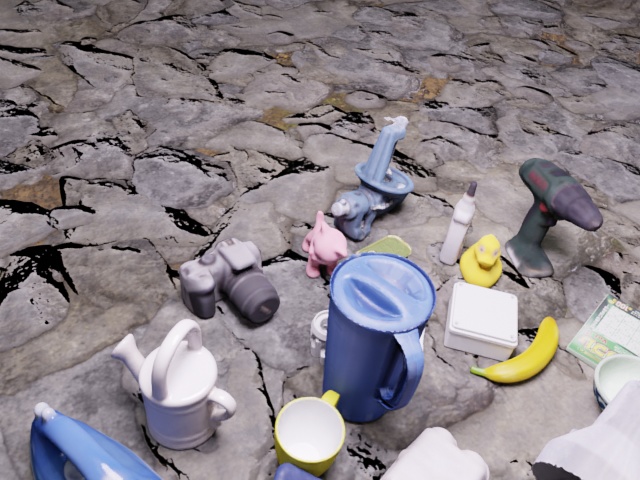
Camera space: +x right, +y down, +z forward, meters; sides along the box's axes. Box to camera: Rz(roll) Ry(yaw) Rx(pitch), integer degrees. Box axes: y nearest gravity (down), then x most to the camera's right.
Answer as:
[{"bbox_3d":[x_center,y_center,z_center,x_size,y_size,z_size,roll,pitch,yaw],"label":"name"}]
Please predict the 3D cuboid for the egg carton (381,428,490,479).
[{"bbox_3d":[0.143,0.315,0.736,0.107,0.069,0.151,33,49,25],"label":"egg carton"}]

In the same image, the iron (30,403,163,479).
[{"bbox_3d":[-0.281,0.265,0.678,0.257,0.141,0.119,31,48,24],"label":"iron"}]

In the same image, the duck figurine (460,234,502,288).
[{"bbox_3d":[0.305,0.027,1.057,0.077,0.086,0.104,15,43,9],"label":"duck figurine"}]

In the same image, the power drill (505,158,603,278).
[{"bbox_3d":[0.417,-0.034,1.047,0.076,0.208,0.229,-2,43,-10],"label":"power drill"}]

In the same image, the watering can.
[{"bbox_3d":[-0.190,0.180,0.744,0.173,0.194,0.101,5,43,-2],"label":"watering can"}]

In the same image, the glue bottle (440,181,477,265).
[{"bbox_3d":[0.261,-0.037,1.055,0.037,0.173,0.078,19,44,13],"label":"glue bottle"}]

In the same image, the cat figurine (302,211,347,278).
[{"bbox_3d":[0.009,0.004,1.017,0.067,0.118,0.127,-3,44,-11],"label":"cat figurine"}]

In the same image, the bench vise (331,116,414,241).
[{"bbox_3d":[0.112,-0.113,1.081,0.121,0.220,0.208,21,44,15],"label":"bench vise"}]

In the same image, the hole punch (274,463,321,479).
[{"bbox_3d":[-0.018,0.333,0.678,0.101,0.091,0.109,12,43,5],"label":"hole punch"}]

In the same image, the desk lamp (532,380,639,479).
[{"bbox_3d":[0.339,0.275,0.700,0.117,0.213,0.204,35,50,27],"label":"desk lamp"}]

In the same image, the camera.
[{"bbox_3d":[-0.139,0.072,0.935,0.143,0.101,0.136,-24,51,-29],"label":"camera"}]
